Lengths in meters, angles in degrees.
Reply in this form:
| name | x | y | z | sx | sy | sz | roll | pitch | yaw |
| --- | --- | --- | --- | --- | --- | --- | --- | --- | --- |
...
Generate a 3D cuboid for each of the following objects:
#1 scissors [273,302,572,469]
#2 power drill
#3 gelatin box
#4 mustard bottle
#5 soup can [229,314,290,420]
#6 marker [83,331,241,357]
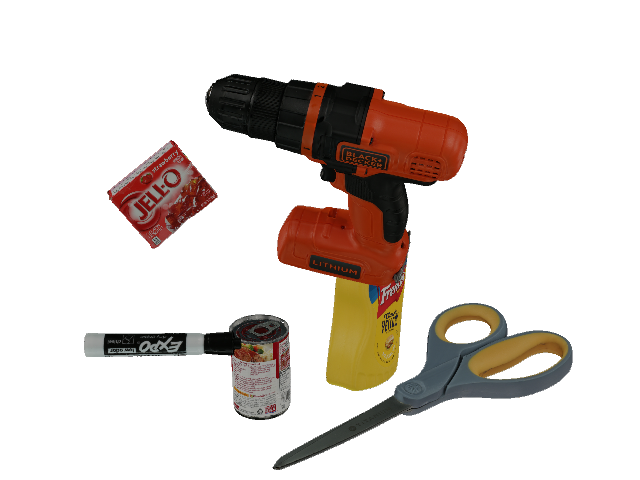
| name | x | y | z | sx | sy | sz | roll | pitch | yaw |
| --- | --- | --- | --- | --- | --- | --- | --- | --- | --- |
| scissors | 0.052 | 0.079 | 0.628 | 0.201 | 0.016 | 0.096 | -12 | 31 | -18 |
| power drill | 0.006 | -0.044 | 0.796 | 0.184 | 0.057 | 0.188 | 14 | -31 | 6 |
| gelatin box | -0.163 | -0.047 | 1.105 | 0.089 | 0.073 | 0.030 | -39 | 25 | -2 |
| mustard bottle | 0.049 | 0.041 | 1.018 | 0.058 | 0.192 | 0.096 | 14 | 18 | 29 |
| soup can | -0.068 | 0.145 | 1.222 | 0.068 | 0.102 | 0.068 | -1 | 23 | 0 |
| marker | -0.122 | 0.081 | 0.830 | 0.121 | 0.020 | 0.020 | -1 | 0 | 1 |
